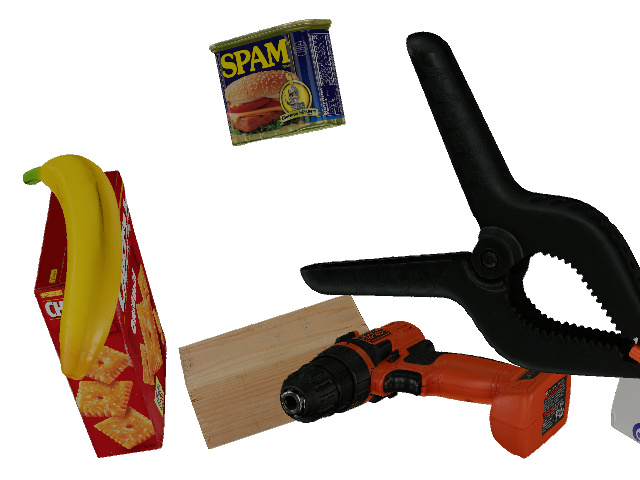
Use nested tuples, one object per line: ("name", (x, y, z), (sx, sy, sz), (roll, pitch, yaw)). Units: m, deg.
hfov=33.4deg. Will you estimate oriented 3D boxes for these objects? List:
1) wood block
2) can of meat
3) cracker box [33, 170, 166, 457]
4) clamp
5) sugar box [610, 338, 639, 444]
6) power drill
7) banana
("wood block", (-0.045, 0.146, 1.203), (0.206, 0.091, 0.090), (-17, 27, -5))
("can of meat", (-0.034, -0.126, 0.861), (0.102, 0.084, 0.057), (-8, 6, 35))
("cracker box", (-0.196, 0.068, 0.989), (0.072, 0.214, 0.164), (-8, 39, -1))
("clamp", (0.095, -0.004, 0.562), (0.210, 0.165, 0.036), (29, 25, 25))
("sugar box", (0.302, 0.137, 0.778), (0.176, 0.093, 0.048), (28, 36, 37))
("power drill", (0.084, 0.113, 0.822), (0.188, 0.057, 0.184), (11, 17, 32))
("banana", (-0.163, 0.002, 0.731), (0.037, 0.198, 0.070), (19, -55, -37))
